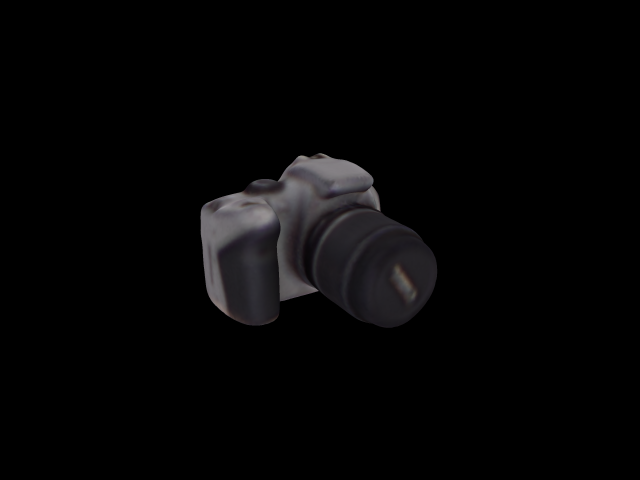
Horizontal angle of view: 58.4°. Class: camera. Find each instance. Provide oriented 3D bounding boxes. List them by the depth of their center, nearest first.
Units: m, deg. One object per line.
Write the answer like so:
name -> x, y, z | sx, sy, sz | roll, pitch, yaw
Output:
camera -> 0.004, 0.001, 0.400 | 0.143, 0.101, 0.136 | -13, 26, -29
